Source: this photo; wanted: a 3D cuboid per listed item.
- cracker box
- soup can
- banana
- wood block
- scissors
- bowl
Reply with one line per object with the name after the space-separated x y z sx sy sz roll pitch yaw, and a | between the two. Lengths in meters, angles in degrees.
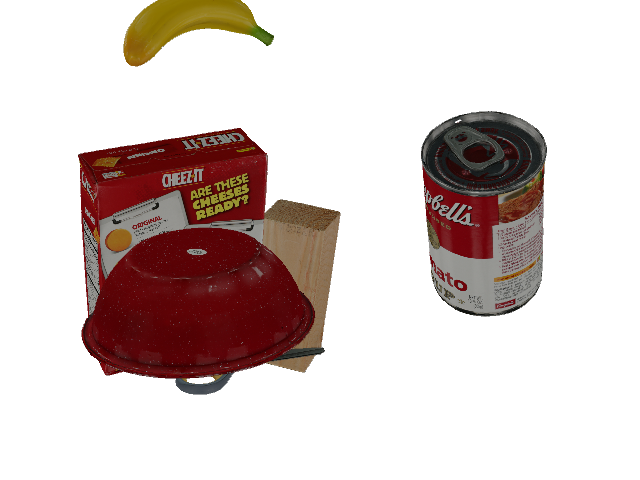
-0.140 0.010 1.018 0.164 0.214 0.072 -12 35 -25 | cracker box
0.095 -0.014 0.614 0.068 0.068 0.102 -5 -45 5 | soup can
-0.124 -0.207 1.016 0.070 0.037 0.197 45 39 19 | banana
-0.039 0.060 1.451 0.090 0.206 0.090 12 21 11 | wood block
-0.083 0.142 1.191 0.201 0.016 0.096 3 25 -14 | scissors
-0.085 0.033 0.732 0.162 0.055 0.162 -2 22 1 | bowl
